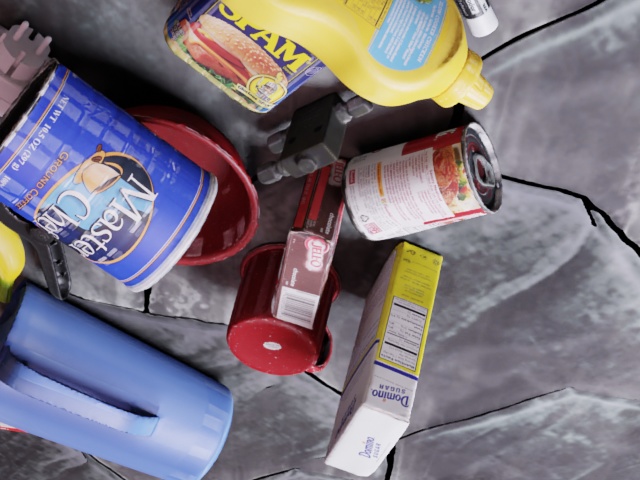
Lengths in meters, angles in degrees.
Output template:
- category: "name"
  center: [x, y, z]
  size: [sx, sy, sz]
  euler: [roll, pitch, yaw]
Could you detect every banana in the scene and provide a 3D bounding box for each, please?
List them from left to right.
- category: "banana"
  center: [-0.325, -0.016, 0.928]
  size: [0.037, 0.069, 0.197]
  euler: [14, 159, 48]

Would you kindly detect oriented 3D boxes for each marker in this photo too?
- category: "marker"
  center: [0.082, -0.181, 0.676]
  size: [0.020, 0.020, 0.121]
  euler: [-13, 131, 27]

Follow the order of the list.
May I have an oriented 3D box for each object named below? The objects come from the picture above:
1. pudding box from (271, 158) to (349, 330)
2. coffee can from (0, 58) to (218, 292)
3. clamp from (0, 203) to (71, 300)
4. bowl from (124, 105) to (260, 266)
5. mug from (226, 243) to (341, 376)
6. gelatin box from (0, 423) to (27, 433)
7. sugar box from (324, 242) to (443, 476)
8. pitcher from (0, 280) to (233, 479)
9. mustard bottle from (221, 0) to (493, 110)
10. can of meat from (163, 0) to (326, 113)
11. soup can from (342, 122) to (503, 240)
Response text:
- category: "pudding box"
  center: [-0.006, 0.001, 0.845]
  size: [0.039, 0.090, 0.114]
  euler: [16, 139, 0]
- category: "coffee can"
  center: [-0.157, -0.044, 0.744]
  size: [0.140, 0.102, 0.103]
  euler: [37, 133, -22]
- category: "clamp"
  center: [-0.239, -0.009, 0.938]
  size: [0.120, 0.039, 0.171]
  euler: [-27, 120, 30]
- category: "bowl"
  center: [-0.121, -0.053, 0.844]
  size: [0.162, 0.055, 0.162]
  euler: [8, 138, 7]
- category: "mug"
  center: [-0.027, 0.071, 0.932]
  size: [0.093, 0.081, 0.117]
  euler: [-17, 130, 30]
- category: "gelatin box"
  center: [-0.359, 0.172, 1.173]
  size: [0.073, 0.030, 0.089]
  euler: [4, 137, 13]
- category: "sugar box"
  center: [0.053, 0.094, 0.864]
  size: [0.048, 0.176, 0.093]
  euler: [20, 137, -6]
- category: "pitcher"
  center: [-0.208, 0.149, 1.026]
  size: [0.242, 0.149, 0.145]
  euler: [27, 131, -19]
- category: "mustard bottle"
  center: [0.034, -0.141, 0.675]
  size: [0.191, 0.096, 0.058]
  euler: [32, 152, -20]
- category: "can of meat"
  center: [-0.043, -0.144, 0.725]
  size: [0.102, 0.057, 0.084]
  euler: [37, 136, -22]
- category: "soup can"
  center: [0.076, -0.042, 0.793]
  size: [0.102, 0.068, 0.068]
  euler: [-14, 131, 28]
